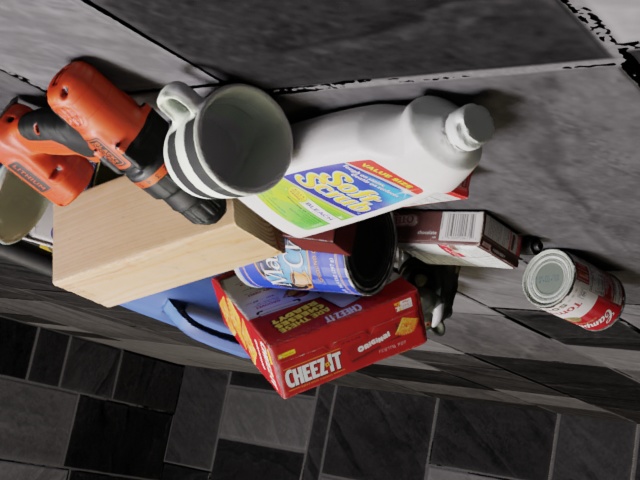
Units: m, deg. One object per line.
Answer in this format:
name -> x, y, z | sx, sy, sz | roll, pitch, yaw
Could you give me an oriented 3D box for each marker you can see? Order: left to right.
marker -> 0.189, 0.010, 1.141 | 0.020, 0.020, 0.121 | 19, 165, -35

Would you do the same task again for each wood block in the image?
wood block -> -0.146, -0.012, 1.012 | 0.206, 0.091, 0.090 | -17, 154, 24

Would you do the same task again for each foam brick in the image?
foam brick -> 0.004, -0.031, 0.981 | 0.053, 0.078, 0.051 | 7, 169, 23

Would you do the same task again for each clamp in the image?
clamp -> -0.358, -0.006, 1.107 | 0.165, 0.036, 0.210 | 15, 169, 17

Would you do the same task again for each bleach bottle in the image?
bleach bottle -> 0.032, -0.065, 0.827 | 0.102, 0.068, 0.251 | 38, 152, -23

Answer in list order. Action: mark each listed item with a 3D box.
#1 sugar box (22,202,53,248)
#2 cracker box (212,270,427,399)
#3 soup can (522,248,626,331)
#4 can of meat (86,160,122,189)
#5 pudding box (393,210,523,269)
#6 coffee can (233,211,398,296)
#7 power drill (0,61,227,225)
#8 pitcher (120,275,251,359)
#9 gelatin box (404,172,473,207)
sugar box -> -0.237, -0.023, 1.192 | 0.176, 0.093, 0.048 | 18, 166, -33
cracker box -> -0.006, 0.074, 1.138 | 0.164, 0.072, 0.214 | -21, -157, -14
soup can -> 0.275, 0.054, 1.157 | 0.102, 0.068, 0.069 | 23, 163, -40
can of meat -> -0.218, -0.055, 1.117 | 0.084, 0.057, 0.101 | 2, 165, 43
pudding box -> 0.138, -0.001, 1.097 | 0.114, 0.039, 0.089 | 4, 167, 38
coffee can -> -0.007, 0.001, 1.077 | 0.141, 0.103, 0.102 | 3, 166, 33
power drill -> -0.188, -0.072, 0.919 | 0.188, 0.057, 0.184 | -5, 139, 47
pitcher -> -0.176, 0.071, 1.475 | 0.242, 0.145, 0.149 | 20, 167, -27
gelatin box -> 0.074, -0.055, 0.921 | 0.073, 0.030, 0.089 | 17, 168, -33
